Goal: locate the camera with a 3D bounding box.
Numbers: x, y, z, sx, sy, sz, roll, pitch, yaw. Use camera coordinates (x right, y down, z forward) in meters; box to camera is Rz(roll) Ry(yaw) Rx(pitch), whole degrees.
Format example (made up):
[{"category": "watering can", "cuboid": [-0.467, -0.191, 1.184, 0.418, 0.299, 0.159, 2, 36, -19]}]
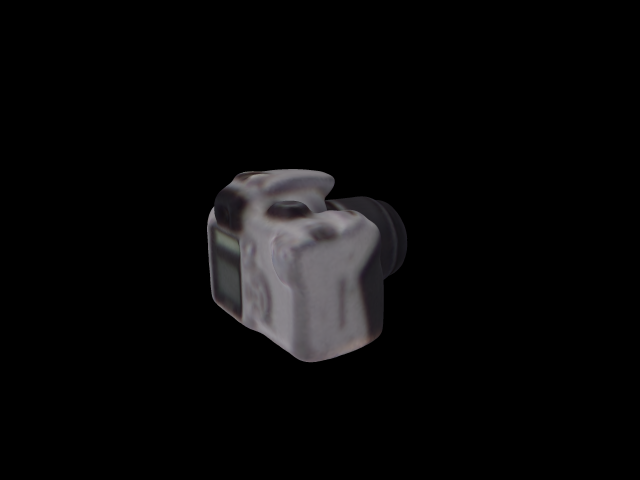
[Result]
[{"category": "camera", "cuboid": [0.004, 0.001, 0.400, 0.137, 0.101, 0.142, -10, 18, -33]}]
